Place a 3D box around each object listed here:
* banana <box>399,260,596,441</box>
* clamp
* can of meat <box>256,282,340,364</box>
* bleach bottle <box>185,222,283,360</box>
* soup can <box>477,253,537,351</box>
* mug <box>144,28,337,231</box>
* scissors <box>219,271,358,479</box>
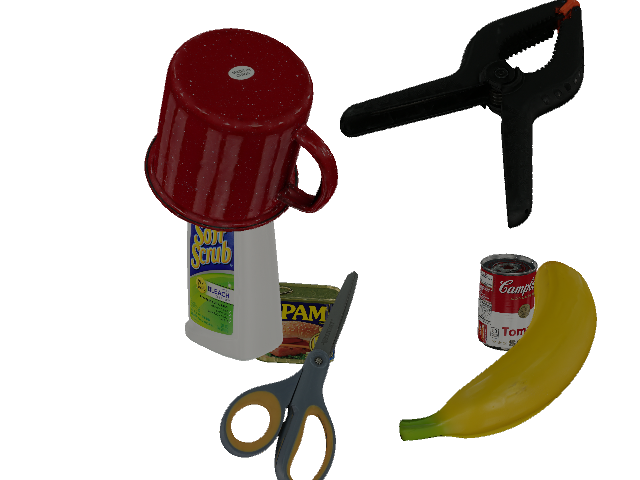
[{"bbox_3d":[0.122,0.060,0.620,0.070,0.037,0.197,14,32,32],"label":"banana"},{"bbox_3d":[0.142,-0.107,0.807,0.165,0.209,0.036,40,-21,28],"label":"clamp"},{"bbox_3d":[-0.029,0.098,1.264,0.102,0.084,0.057,4,14,-4],"label":"can of meat"},{"bbox_3d":[-0.088,-0.018,0.999,0.103,0.251,0.067,19,30,42],"label":"bleach bottle"},{"bbox_3d":[0.227,0.075,1.302,0.068,0.102,0.068,0,19,0],"label":"soup can"},{"bbox_3d":[-0.041,-0.059,0.607,0.117,0.082,0.093,35,52,13],"label":"mug"},{"bbox_3d":[-0.022,0.098,0.825,0.096,0.201,0.016,13,-37,-10],"label":"scissors"}]
